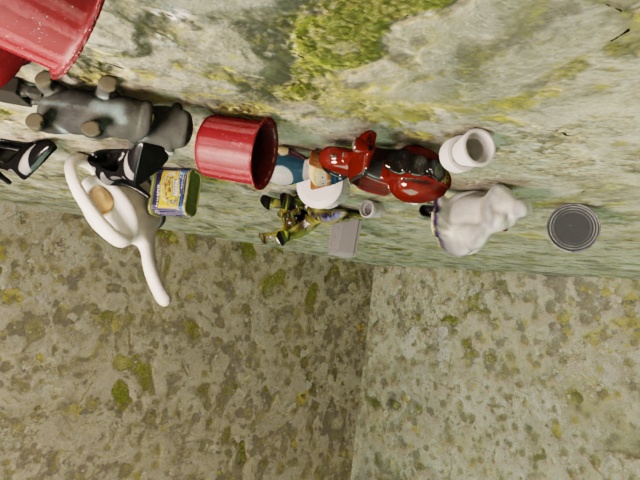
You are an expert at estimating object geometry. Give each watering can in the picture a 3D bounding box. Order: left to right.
[{"bbox_3d":[-0.386,-0.033,1.061,0.103,0.346,0.227,-33,-174,12],"label":"watering can"}]

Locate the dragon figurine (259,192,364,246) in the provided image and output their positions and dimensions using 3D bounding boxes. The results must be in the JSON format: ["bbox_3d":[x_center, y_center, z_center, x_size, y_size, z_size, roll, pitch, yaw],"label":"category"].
[{"bbox_3d":[0.004,-0.061,1.217,0.244,0.121,0.410,-10,-172,-39],"label":"dragon figurine"}]

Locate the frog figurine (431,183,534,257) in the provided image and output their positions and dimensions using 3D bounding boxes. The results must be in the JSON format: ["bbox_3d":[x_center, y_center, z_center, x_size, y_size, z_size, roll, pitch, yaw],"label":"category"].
[{"bbox_3d":[0.274,-0.037,0.865,0.159,0.121,0.140,-5,-158,23],"label":"frog figurine"}]
